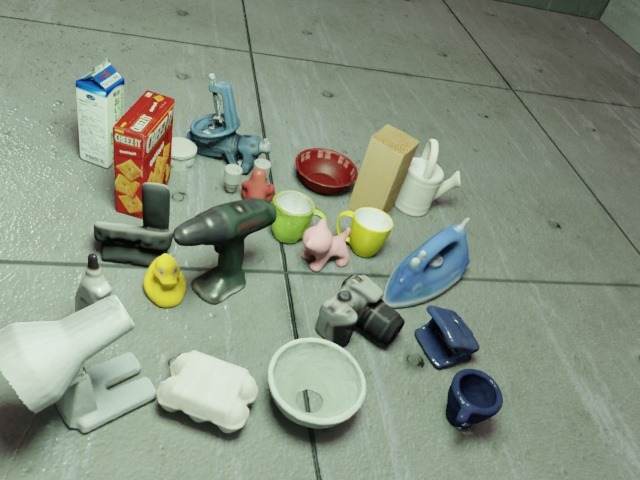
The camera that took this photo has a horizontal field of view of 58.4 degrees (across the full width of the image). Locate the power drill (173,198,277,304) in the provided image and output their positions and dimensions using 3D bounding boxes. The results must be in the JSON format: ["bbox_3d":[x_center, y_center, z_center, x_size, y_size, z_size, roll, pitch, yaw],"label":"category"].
[{"bbox_3d":[-0.180,0.017,1.062,0.075,0.208,0.230,37,45,21],"label":"power drill"}]

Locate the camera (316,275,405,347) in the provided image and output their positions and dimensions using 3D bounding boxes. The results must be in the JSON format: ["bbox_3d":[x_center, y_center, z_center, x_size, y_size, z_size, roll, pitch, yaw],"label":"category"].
[{"bbox_3d":[0.087,0.142,1.100,0.136,0.101,0.143,35,44,19],"label":"camera"}]

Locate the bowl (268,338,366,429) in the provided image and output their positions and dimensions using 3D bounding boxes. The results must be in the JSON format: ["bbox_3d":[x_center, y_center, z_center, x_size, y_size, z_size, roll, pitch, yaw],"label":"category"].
[{"bbox_3d":[-0.012,0.252,0.966,0.167,0.075,0.167,10,42,-9],"label":"bowl"}]

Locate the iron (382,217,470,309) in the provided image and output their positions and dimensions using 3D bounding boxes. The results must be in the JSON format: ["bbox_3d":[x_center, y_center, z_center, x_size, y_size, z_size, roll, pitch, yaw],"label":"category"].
[{"bbox_3d":[0.234,0.044,1.227,0.118,0.141,0.259,39,46,23],"label":"iron"}]

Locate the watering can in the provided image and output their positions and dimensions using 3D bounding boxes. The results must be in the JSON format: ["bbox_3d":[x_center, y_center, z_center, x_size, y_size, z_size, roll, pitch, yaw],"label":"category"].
[{"bbox_3d":[0.262,-0.161,1.421,0.173,0.194,0.100,-1,44,-19],"label":"watering can"}]

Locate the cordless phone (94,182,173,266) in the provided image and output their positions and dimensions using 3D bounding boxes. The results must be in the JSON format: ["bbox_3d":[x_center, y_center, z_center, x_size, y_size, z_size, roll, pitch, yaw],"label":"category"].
[{"bbox_3d":[-0.352,-0.046,1.088,0.148,0.185,0.094,5,43,-14],"label":"cordless phone"}]

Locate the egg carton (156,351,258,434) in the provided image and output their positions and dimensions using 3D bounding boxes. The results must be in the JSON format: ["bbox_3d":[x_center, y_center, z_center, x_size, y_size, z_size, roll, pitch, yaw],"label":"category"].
[{"bbox_3d":[-0.179,0.244,0.921,0.150,0.069,0.107,19,41,1],"label":"egg carton"}]

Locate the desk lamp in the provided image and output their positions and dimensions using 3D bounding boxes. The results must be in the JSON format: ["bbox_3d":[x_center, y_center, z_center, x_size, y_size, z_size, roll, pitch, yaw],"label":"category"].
[{"bbox_3d":[-0.347,0.178,0.824,0.204,0.213,0.117,-22,54,-36],"label":"desk lamp"}]

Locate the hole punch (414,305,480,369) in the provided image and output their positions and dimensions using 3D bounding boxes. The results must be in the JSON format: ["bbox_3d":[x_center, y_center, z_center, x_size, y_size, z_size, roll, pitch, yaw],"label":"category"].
[{"bbox_3d":[0.255,0.181,1.123,0.101,0.091,0.108,-8,47,-26],"label":"hole punch"}]

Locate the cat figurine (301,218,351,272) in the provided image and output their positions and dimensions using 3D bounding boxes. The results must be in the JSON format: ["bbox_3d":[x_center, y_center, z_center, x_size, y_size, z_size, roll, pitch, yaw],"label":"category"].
[{"bbox_3d":[0.011,0.004,1.211,0.128,0.118,0.067,-13,49,-30],"label":"cat figurine"}]

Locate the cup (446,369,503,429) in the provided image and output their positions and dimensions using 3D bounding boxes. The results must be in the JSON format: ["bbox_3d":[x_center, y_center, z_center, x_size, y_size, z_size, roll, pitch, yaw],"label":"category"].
[{"bbox_3d":[0.253,0.295,0.995,0.091,0.095,0.118,32,43,16],"label":"cup"}]

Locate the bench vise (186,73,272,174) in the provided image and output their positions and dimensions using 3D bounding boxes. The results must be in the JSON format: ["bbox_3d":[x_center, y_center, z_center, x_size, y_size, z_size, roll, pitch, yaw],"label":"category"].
[{"bbox_3d":[-0.211,-0.282,1.369,0.207,0.220,0.121,10,42,-9],"label":"bench vise"}]

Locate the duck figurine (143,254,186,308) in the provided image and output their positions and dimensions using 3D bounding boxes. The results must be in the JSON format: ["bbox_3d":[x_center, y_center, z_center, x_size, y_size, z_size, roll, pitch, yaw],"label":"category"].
[{"bbox_3d":[-0.288,0.062,1.068,0.078,0.086,0.104,-6,46,-24],"label":"duck figurine"}]

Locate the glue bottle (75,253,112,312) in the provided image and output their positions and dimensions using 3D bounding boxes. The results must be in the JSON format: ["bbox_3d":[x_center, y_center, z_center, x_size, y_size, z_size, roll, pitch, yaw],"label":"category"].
[{"bbox_3d":[-0.371,0.086,0.947,0.078,0.173,0.037,33,43,17],"label":"glue bottle"}]

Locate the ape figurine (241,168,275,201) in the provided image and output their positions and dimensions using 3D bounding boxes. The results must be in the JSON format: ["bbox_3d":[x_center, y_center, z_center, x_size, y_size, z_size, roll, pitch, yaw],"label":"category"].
[{"bbox_3d":[-0.142,-0.126,1.319,0.078,0.092,0.076,18,41,1],"label":"ape figurine"}]
